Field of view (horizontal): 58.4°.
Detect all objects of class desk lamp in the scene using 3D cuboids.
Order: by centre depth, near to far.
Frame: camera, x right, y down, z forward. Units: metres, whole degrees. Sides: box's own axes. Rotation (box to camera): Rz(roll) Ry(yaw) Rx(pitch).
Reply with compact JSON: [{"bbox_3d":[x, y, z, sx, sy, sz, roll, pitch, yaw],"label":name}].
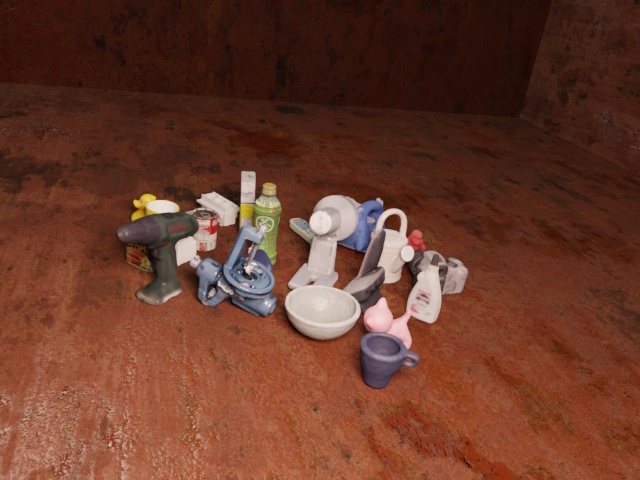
[{"bbox_3d":[0.013,0.005,1.446,0.117,0.213,0.203,15,26,13],"label":"desk lamp"}]

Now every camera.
[{"bbox_3d":[0.301,0.073,1.523,0.143,0.101,0.136,-2,27,-19],"label":"camera"}]

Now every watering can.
[{"bbox_3d":[0.186,0.012,1.507,0.172,0.194,0.101,28,32,35],"label":"watering can"}]

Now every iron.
[{"bbox_3d":[0.142,-0.059,1.700,0.118,0.141,0.259,20,28,23],"label":"iron"}]

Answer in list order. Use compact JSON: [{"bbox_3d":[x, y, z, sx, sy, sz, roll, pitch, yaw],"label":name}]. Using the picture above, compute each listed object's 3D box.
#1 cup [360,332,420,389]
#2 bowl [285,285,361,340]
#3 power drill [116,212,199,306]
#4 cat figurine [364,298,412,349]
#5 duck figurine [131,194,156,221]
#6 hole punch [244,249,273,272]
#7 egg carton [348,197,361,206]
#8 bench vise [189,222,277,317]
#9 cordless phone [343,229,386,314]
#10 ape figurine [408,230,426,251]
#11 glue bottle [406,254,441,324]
[{"bbox_3d":[0.130,0.245,1.123,0.117,0.095,0.092,13,26,10],"label":"cup"},{"bbox_3d":[0.002,0.171,1.262,0.167,0.075,0.167,7,26,-3],"label":"bowl"},{"bbox_3d":[-0.361,0.034,1.281,0.075,0.208,0.230,19,28,21],"label":"power drill"},{"bbox_3d":[0.143,0.179,1.236,0.128,0.118,0.067,-4,28,-24],"label":"cat figurine"},{"bbox_3d":[-0.486,-0.089,1.638,0.104,0.086,0.077,4,26,-8],"label":"duck figurine"},{"bbox_3d":[-0.169,0.080,1.378,0.101,0.091,0.108,-3,28,-23],"label":"hole punch"},{"bbox_3d":[0.067,-0.088,1.822,0.151,0.069,0.107,-9,31,-32],"label":"egg carton"},{"bbox_3d":[-0.192,0.059,1.266,0.207,0.220,0.121,6,26,-3],"label":"bench vise"},{"bbox_3d":[0.107,0.070,1.374,0.094,0.185,0.148,17,27,17],"label":"cordless phone"},{"bbox_3d":[0.269,0.015,1.643,0.078,0.092,0.076,0,27,-16],"label":"ape figurine"},{"bbox_3d":[0.255,0.109,1.350,0.078,0.173,0.037,20,28,24],"label":"glue bottle"}]
